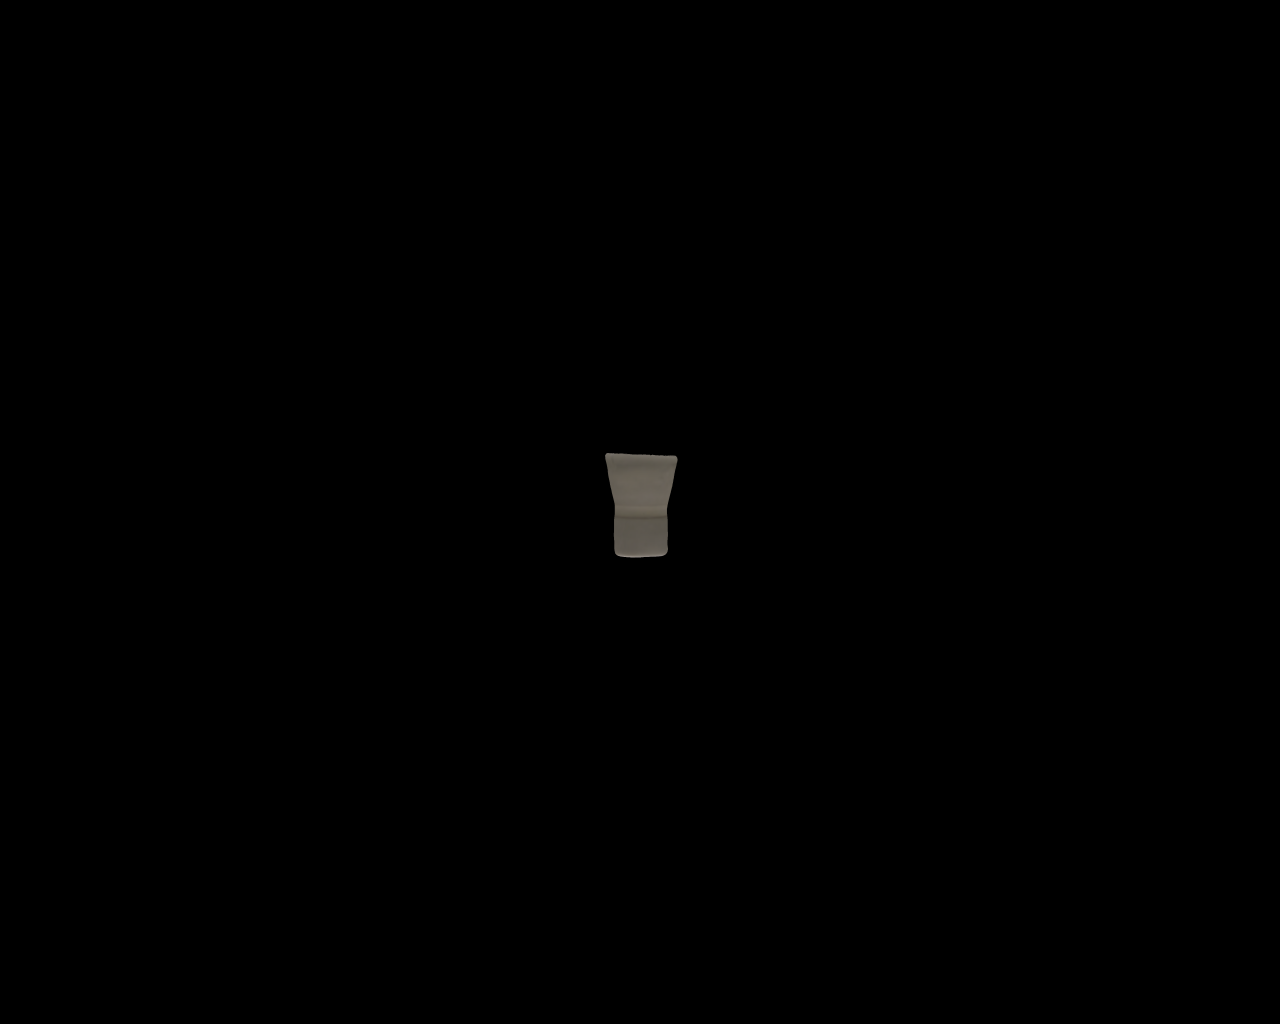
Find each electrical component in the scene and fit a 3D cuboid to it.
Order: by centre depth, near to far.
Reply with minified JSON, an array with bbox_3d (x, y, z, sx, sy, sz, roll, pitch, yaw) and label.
[{"bbox_3d":[0.001,-0.003,0.650,0.044,0.065,0.044,0,2,0],"label":"electrical component"}]
